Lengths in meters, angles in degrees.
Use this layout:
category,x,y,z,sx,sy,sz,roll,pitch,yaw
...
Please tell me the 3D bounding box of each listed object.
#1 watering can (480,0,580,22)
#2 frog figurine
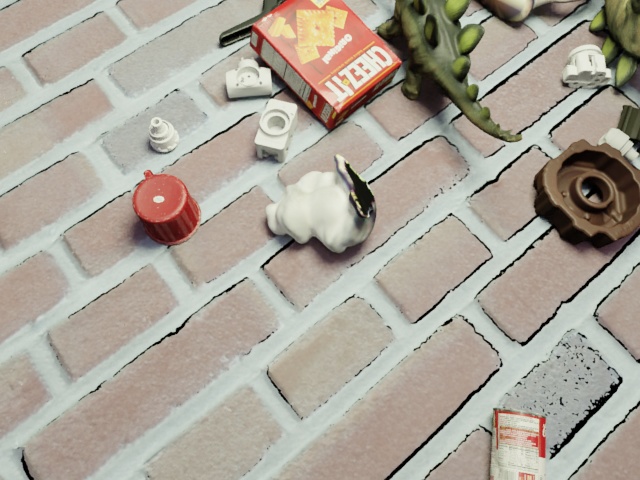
category,x,y,z,sx,sy,sz,roll,pitch,yaw
watering can,0.371,-0.559,1.007,0.226,0.102,0.351,-40,71,-14
frog figurine,0.002,-0.040,0.798,0.158,0.123,0.138,-31,78,25
